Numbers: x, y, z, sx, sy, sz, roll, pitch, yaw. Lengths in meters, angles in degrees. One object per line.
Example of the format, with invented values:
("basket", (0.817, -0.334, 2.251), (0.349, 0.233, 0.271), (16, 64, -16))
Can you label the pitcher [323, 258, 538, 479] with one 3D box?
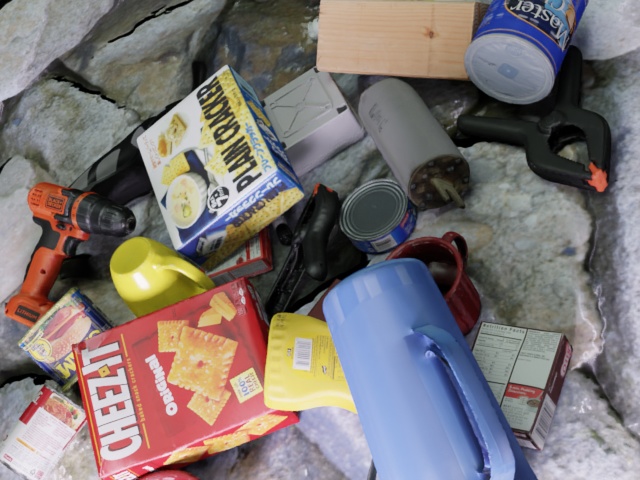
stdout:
("pitcher", (0.095, 0.138, 0.963), (0.149, 0.144, 0.243), (-32, 67, 23))

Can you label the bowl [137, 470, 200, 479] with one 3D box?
("bowl", (-0.158, 0.321, 1.091), (0.162, 0.055, 0.162), (-16, 51, 20))

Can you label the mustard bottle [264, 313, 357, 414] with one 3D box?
("mustard bottle", (0.042, 0.129, 1.078), (0.191, 0.058, 0.096), (5, 62, 0))

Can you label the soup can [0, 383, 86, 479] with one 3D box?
("soup can", (-0.325, 0.228, 1.251), (0.069, 0.068, 0.102), (23, 71, 40))

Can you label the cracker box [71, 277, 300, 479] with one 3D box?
("cracker box", (-0.149, 0.154, 1.159), (0.214, 0.072, 0.164), (-21, 62, 4))

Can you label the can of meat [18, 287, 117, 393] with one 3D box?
("can of meat", (-0.302, 0.119, 1.293), (0.102, 0.084, 0.057), (-44, 5, 0))

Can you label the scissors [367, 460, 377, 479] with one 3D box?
("scissors", (0.049, 0.265, 1.003), (0.016, 0.096, 0.201), (-4, 41, 31))

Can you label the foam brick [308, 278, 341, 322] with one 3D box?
("foam brick", (0.022, 0.091, 1.155), (0.051, 0.053, 0.078), (28, 74, 42))

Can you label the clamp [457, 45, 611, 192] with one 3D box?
("clamp", (0.250, -0.119, 1.184), (0.165, 0.036, 0.210), (-29, 43, 11))

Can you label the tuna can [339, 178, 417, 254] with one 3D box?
("tuna can", (0.067, -0.027, 1.227), (0.086, 0.033, 0.086), (-16, 50, 20))

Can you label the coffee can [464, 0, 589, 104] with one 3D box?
("coffee can", (0.234, -0.238, 1.200), (0.103, 0.102, 0.140), (7, 55, 34))

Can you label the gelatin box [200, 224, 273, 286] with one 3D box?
("gelatin box", (-0.102, 0.015, 1.301), (0.089, 0.030, 0.073), (-20, 48, 16))

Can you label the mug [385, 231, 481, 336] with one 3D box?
("mug", (0.122, 0.046, 1.108), (0.093, 0.081, 0.117), (12, 64, 36))

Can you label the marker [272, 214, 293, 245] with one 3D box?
("marker", (-0.057, -0.035, 1.316), (0.020, 0.020, 0.121), (-33, 46, 5))

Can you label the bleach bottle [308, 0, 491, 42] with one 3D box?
("bleach bottle", (0.099, -0.297, 1.390), (0.251, 0.068, 0.102), (-11, 53, 27))

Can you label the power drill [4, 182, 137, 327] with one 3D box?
("power drill", (-0.322, 0.027, 1.363), (0.185, 0.057, 0.187), (16, 88, 37))

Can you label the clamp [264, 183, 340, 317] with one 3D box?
("clamp", (-0.008, 0.001, 1.221), (0.120, 0.039, 0.171), (-26, 40, 54))

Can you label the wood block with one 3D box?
("wood block", (0.107, -0.243, 1.294), (0.206, 0.090, 0.091), (10, 101, 31))

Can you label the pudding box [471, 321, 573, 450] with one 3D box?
("pudding box", (0.185, 0.138, 1.034), (0.090, 0.039, 0.113), (6, 59, 35))
